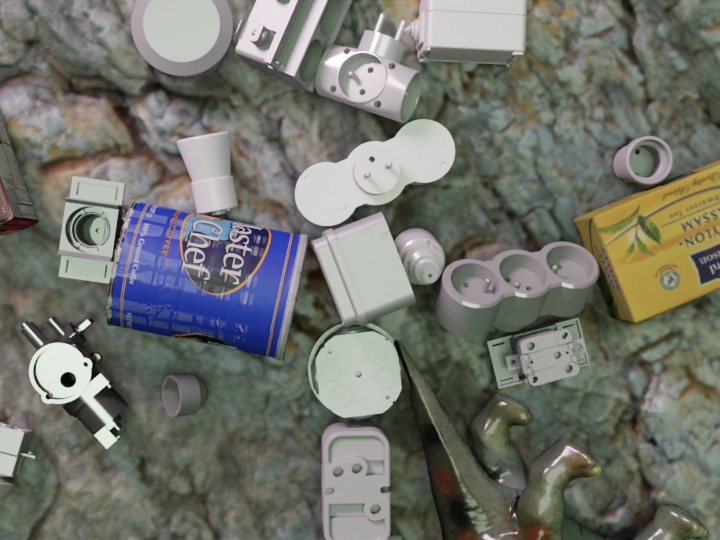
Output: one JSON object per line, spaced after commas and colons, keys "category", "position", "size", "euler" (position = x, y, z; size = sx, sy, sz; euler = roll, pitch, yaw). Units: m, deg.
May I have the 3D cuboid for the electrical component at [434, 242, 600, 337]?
{"category": "electrical component", "position": [0.126, 0.026, 0.891], "size": [0.138, 0.073, 0.052], "euler": [-10, 51, -19]}

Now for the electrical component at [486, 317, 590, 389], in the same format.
{"category": "electrical component", "position": [0.151, 0.070, 0.892], "size": [0.081, 0.064, 0.042], "euler": [-15, 91, -3]}

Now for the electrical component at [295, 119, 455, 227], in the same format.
{"category": "electrical component", "position": [0.013, -0.079, 0.875], "size": [0.138, 0.074, 0.052], "euler": [-24, 92, -3]}

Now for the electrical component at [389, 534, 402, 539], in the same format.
{"category": "electrical component", "position": [0.006, 0.254, 0.896], "size": [0.055, 0.048, 0.066], "euler": [1, 91, -11]}

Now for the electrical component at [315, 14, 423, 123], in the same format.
{"category": "electrical component", "position": [0.014, -0.168, 0.873], "size": [0.077, 0.044, 0.079], "euler": [21, 92, 16]}

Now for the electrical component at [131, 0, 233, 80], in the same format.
{"category": "electrical component", "position": [-0.143, -0.195, 0.874], "size": [0.080, 0.051, 0.080], "euler": [0, 91, -4]}

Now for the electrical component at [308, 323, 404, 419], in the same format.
{"category": "electrical component", "position": [-0.003, 0.083, 0.888], "size": [0.080, 0.051, 0.080], "euler": [0, 91, -4]}

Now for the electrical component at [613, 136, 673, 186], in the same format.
{"category": "electrical component", "position": [0.236, -0.090, 0.903], "size": [0.040, 0.046, 0.040], "euler": [0, 91, -4]}

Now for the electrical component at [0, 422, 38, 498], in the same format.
{"category": "electrical component", "position": [-0.299, 0.152, 0.874], "size": [0.066, 0.048, 0.055], "euler": [16, 83, -4]}

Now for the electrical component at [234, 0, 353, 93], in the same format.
{"category": "electrical component", "position": [-0.048, -0.216, 0.873], "size": [0.063, 0.079, 0.121], "euler": [23, 89, 18]}

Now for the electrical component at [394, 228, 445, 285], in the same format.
{"category": "electrical component", "position": [0.050, -0.007, 0.880], "size": [0.040, 0.078, 0.040], "euler": [-2, 108, -7]}

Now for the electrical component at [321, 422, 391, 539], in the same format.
{"category": "electrical component", "position": [-0.004, 0.175, 0.886], "size": [0.054, 0.059, 0.095], "euler": [0, 91, -4]}

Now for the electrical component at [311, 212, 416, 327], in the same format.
{"category": "electrical component", "position": [0.000, 0.000, 0.856], "size": [0.057, 0.113, 0.078], "euler": [-21, 92, -3]}

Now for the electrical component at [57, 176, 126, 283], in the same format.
{"category": "electrical component", "position": [-0.213, -0.032, 0.866], "size": [0.042, 0.064, 0.081], "euler": [9, 90, -3]}

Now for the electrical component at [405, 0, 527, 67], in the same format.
{"category": "electrical component", "position": [0.085, -0.204, 0.884], "size": [0.096, 0.062, 0.061], "euler": [2, 91, -4]}

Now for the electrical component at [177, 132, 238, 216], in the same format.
{"category": "electrical component", "position": [-0.123, -0.078, 0.883], "size": [0.044, 0.044, 0.065], "euler": [-11, 97, -4]}
